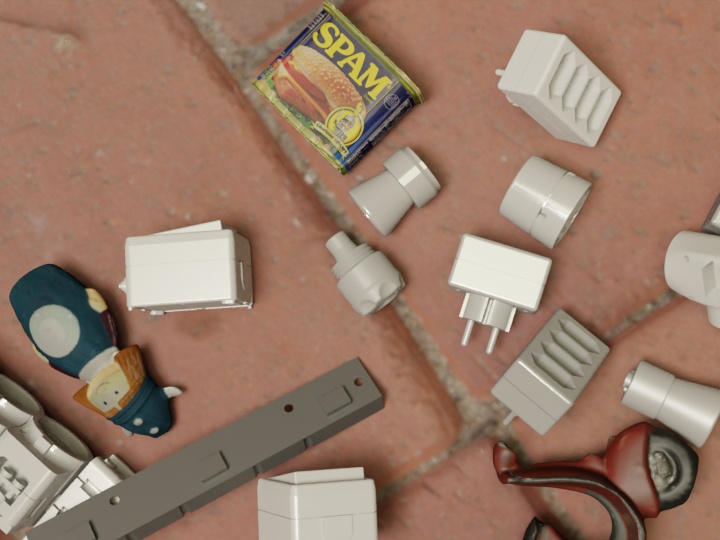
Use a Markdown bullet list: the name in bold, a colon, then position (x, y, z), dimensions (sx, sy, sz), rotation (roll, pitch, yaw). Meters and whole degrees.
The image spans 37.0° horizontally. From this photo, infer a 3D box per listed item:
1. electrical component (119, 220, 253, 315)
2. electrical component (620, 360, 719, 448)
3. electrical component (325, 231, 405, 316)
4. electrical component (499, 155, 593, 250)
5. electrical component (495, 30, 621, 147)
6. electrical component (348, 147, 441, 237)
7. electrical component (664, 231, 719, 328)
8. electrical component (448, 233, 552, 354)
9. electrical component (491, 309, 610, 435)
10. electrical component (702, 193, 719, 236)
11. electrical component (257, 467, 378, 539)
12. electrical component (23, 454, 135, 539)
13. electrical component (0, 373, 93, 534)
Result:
- **electrical component**: position (-0.132, -0.001, 0.797), dimensions (0.096, 0.062, 0.061), rotation (-4, 84, 6)
- **electrical component**: position (0.218, 0.091, 0.758), dimensions (0.065, 0.044, 0.044), rotation (25, 87, 13)
- **electrical component**: position (0.000, 0.000, 0.791), dimensions (0.043, 0.043, 0.062), rotation (-39, 80, 1)
- **electrical component**: position (0.133, -0.050, 0.776), dimensions (0.047, 0.055, 0.055), rotation (32, 88, 13)
- **electrical component**: position (0.131, -0.134, 0.779), dimensions (0.076, 0.083, 0.047), rotation (24, 86, 47)
- **electrical component**: position (0.026, -0.058, 0.793), dimensions (0.055, 0.045, 0.045), rotation (-40, 81, 1)
- **electrical component**: position (0.260, 0.015, 0.751), dimensions (0.043, 0.077, 0.079), rotation (-37, 124, -33)
- **electrical component**: position (0.095, 0.021, 0.775), dimensions (0.066, 0.047, 0.076), rotation (17, 87, 8)
- **electrical component**: position (0.125, 0.082, 0.757), dimensions (0.047, 0.083, 0.075), rotation (40, 128, 9)
- **electrical component**: position (0.283, -0.039, 0.745), dimensions (0.066, 0.077, 0.047), rotation (28, 88, 9)
- **electrical component**: position (-0.033, 0.169, 0.756), dimensions (0.062, 0.096, 0.061), rotation (0, 83, -23)
- **electrical component**: position (-0.196, 0.189, 0.790), dimensions (0.056, 0.050, 0.089), rotation (41, 89, 9)
- **electrical component**: position (-0.273, 0.114, 0.787), dimensions (0.150, 0.089, 0.061), rotation (40, 90, 9)
